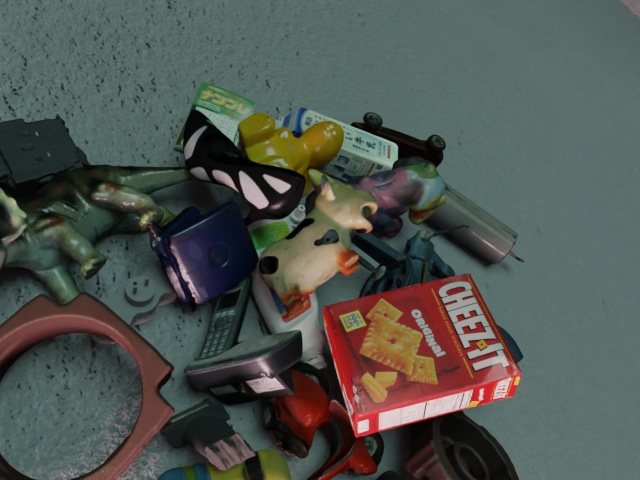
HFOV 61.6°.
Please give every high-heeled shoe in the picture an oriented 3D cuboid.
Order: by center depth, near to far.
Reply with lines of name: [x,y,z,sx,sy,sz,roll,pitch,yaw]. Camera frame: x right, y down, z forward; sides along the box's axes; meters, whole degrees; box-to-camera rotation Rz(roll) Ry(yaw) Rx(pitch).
high-heeled shoe: [-0.114,-0.127,0.772,0.086,0.145,0.249,-5,62,-52]

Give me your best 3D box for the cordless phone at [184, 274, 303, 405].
cordless phone: [-0.089,0.113,0.711,0.088,0.147,0.184,50,33,-38]

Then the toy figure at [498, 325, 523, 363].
toy figure: [0.272,0.148,0.901,0.058,0.064,0.154,-37,68,0]

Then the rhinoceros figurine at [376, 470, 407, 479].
rhinoceros figurine: [0.049,0.355,0.645,0.190,0.073,0.112,-24,71,-35]

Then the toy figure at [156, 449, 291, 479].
toy figure: [-0.119,0.288,0.604,0.180,0.089,0.082,2,65,-26]

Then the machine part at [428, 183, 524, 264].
machine part: [0.282,-0.031,1.018,0.243,0.079,0.079,34,50,1]

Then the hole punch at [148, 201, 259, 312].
hole punch: [-0.153,0.016,0.733,0.092,0.142,0.116,-4,28,26]

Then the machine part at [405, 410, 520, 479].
machine part: [0.193,0.306,0.716,0.179,0.056,0.179,32,26,-18]

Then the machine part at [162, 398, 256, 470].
machine part: [-0.131,0.224,0.626,0.084,0.139,0.039,-14,101,-35]

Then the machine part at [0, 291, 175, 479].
machine part: [-0.279,0.175,0.588,0.201,0.087,0.201,40,64,3]

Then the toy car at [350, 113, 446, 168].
toy car: [0.149,-0.190,1.061,0.202,0.089,0.053,17,53,-11]

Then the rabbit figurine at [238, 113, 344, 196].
rabbit figurine: [-0.039,-0.136,0.894,0.173,0.162,0.122,-25,67,-12]

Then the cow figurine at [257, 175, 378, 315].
cow figurine: [-0.002,-0.002,0.751,0.195,0.085,0.127,-37,74,-5]

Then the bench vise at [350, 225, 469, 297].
bench vise: [0.109,0.038,0.853,0.240,0.129,0.223,36,64,-18]

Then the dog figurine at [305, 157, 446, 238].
dog figurine: [0.081,-0.075,0.890,0.219,0.191,0.108,6,60,-46]

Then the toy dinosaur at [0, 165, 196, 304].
toy dinosaur: [-0.324,-0.037,0.727,0.192,0.131,0.405,39,44,4]

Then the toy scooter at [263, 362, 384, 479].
toy scooter: [-0.009,0.252,0.686,0.184,0.075,0.135,43,44,5]

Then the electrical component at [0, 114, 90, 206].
electrical component: [-0.416,-0.115,0.772,0.134,0.058,0.115,-26,69,-36]
